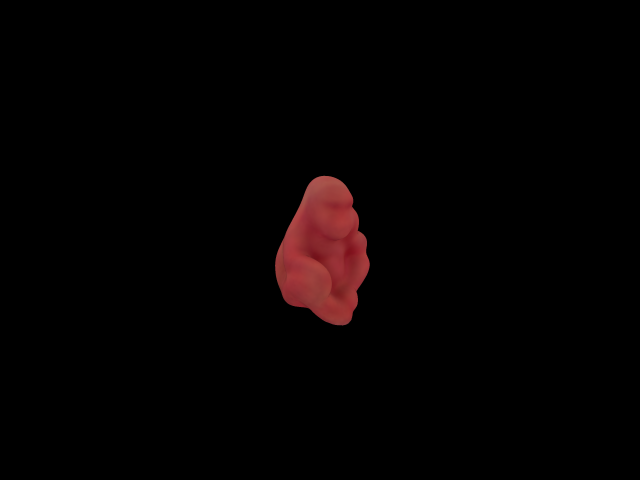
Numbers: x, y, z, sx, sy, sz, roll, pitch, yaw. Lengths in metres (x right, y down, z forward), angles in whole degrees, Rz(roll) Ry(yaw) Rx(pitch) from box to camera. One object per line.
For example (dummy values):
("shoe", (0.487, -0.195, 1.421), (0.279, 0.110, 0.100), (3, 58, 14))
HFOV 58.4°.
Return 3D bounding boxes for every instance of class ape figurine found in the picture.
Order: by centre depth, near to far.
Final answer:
("ape figurine", (0.004, 0.001, 0.400), (0.078, 0.092, 0.075), (-17, 27, -37))
